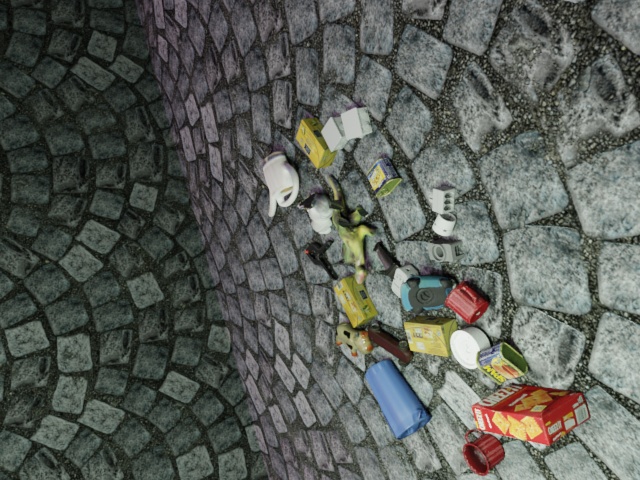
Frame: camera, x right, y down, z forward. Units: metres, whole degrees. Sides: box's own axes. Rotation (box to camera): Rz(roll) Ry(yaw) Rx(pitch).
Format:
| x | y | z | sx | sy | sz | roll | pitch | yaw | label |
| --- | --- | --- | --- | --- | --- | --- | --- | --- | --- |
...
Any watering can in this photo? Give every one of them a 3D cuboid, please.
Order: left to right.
| x | y | z | sx | sy | sz | roll | pitch | yaw | label |
| --- | --- | --- | --- | --- | --- | --- | --- | --- | --- |
| -0.182 | -0.237 | 2.167 | 0.342 | 0.105 | 0.226 | -36 | 72 | 58 | watering can |

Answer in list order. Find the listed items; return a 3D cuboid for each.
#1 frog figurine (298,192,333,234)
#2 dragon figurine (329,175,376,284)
| x | y | z | sx | sy | sz | roll | pitch | yaw | label |
| --- | --- | --- | --- | --- | --- | --- | --- | --- | --- |
| 0.006 | -0.098 | 1.949 | 0.157 | 0.125 | 0.136 | 46 | 149 | -25 | frog figurine |
| 0.092 | -0.021 | 1.824 | 0.237 | 0.122 | 0.420 | 98 | 160 | -44 | dragon figurine |
